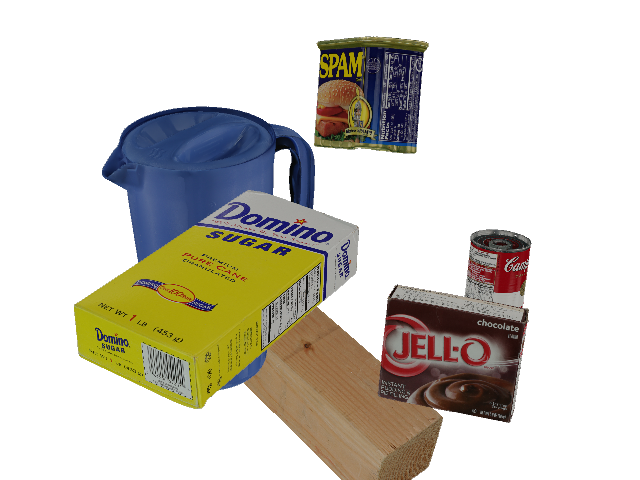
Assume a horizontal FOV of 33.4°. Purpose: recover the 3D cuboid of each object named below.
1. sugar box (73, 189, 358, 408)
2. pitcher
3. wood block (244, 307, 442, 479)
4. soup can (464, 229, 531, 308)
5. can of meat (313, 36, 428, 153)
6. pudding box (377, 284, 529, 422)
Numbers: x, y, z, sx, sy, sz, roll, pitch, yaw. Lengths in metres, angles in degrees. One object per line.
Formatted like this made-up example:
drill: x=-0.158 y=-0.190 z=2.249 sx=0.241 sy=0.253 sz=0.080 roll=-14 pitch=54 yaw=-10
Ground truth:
sugar box: x=-0.059 y=0.029 z=0.670 sx=0.093 sy=0.048 sz=0.176 roll=20 pitch=38 yaw=26
pitcher: x=-0.094 y=0.009 z=0.963 sx=0.149 sy=0.243 sz=0.144 roll=10 pitch=32 yaw=16
wood block: x=0.020 y=0.170 z=1.136 sx=0.090 sy=0.090 sz=0.206 roll=-27 pitch=53 yaw=-33
soup can: x=0.199 y=0.046 z=1.213 sx=0.068 sy=0.102 sz=0.068 roll=3 pitch=19 yaw=-1
can of meat: x=0.036 y=-0.112 z=0.829 sx=0.057 sy=0.084 sz=0.102 roll=1 pitch=6 yaw=-28
pudding box: x=0.107 y=0.091 z=0.866 sx=0.113 sy=0.090 sz=0.039 roll=9 pitch=22 yaw=12
